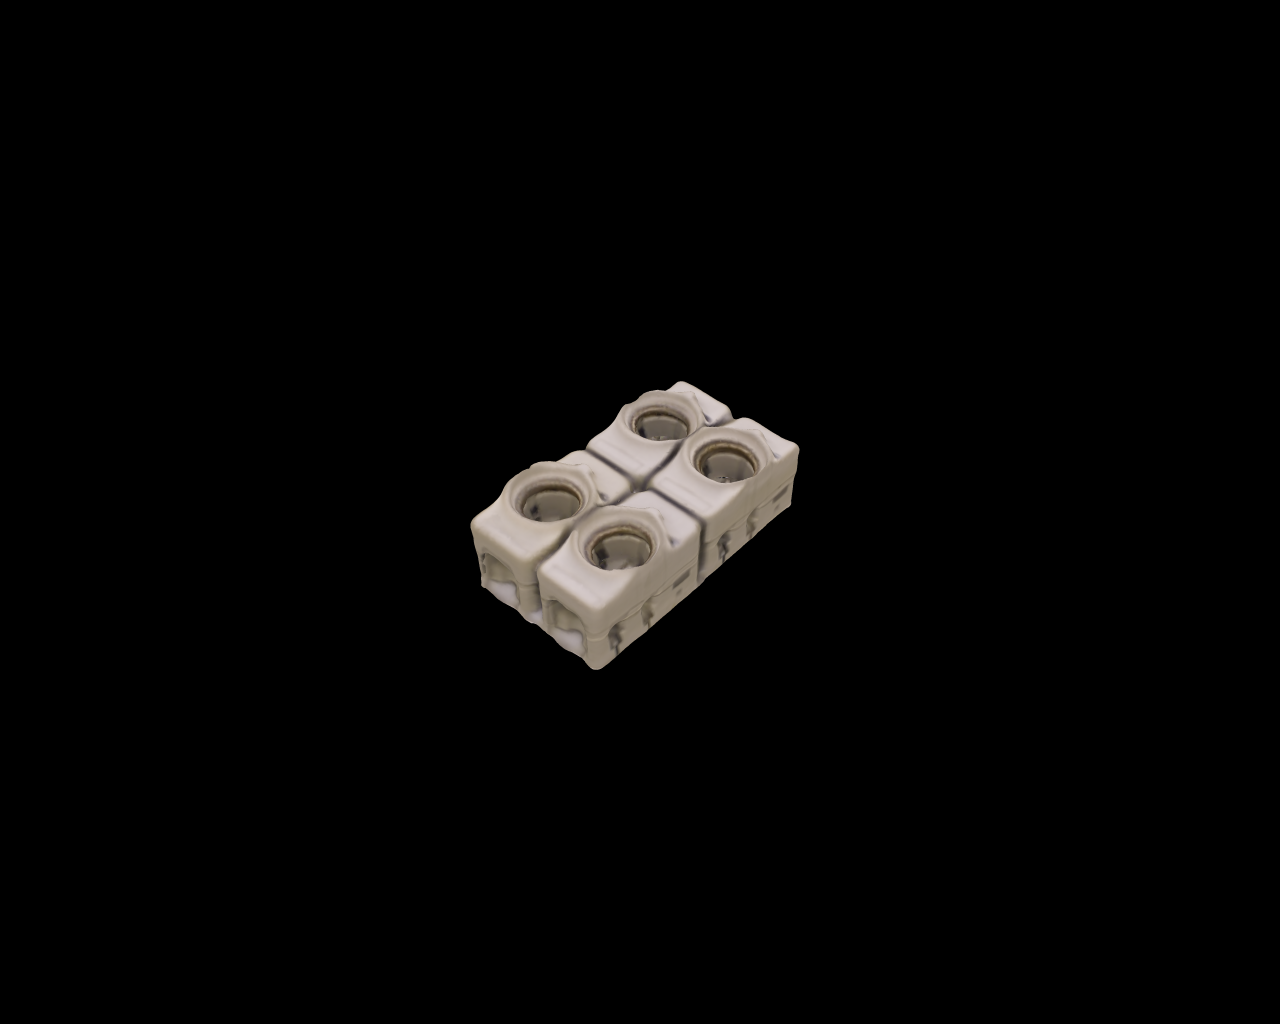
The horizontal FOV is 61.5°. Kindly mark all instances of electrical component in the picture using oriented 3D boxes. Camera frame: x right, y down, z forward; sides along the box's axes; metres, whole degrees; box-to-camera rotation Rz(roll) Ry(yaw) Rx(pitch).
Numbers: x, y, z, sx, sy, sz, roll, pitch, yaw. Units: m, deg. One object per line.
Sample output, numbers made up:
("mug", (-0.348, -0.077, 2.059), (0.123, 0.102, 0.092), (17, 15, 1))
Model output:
("electrical component", (0.001, -0.003, 0.650), (0.105, 0.060, 0.186), (33, 54, 29))
